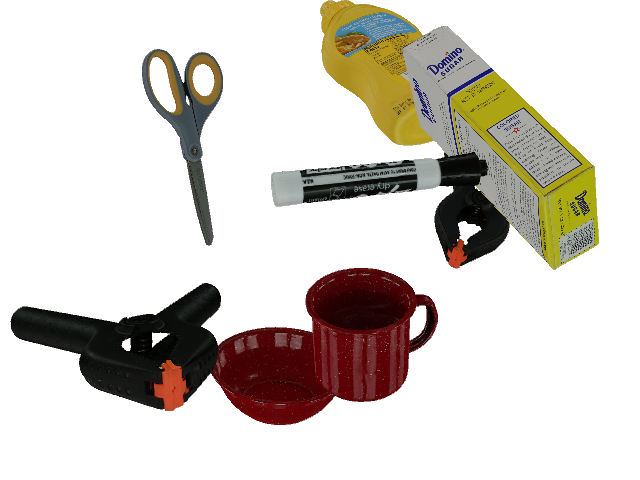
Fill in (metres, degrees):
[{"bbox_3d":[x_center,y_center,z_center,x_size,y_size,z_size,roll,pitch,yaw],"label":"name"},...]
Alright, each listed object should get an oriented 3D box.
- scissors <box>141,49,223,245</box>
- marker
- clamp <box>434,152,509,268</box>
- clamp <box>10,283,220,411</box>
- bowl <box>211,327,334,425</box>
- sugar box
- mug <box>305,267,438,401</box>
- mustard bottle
[{"bbox_3d":[-0.119,-0.105,1.094,0.096,0.202,0.016,-30,14,-31],"label":"scissors"},{"bbox_3d":[0.033,-0.034,0.590,0.121,0.020,0.020,-7,1,-8],"label":"marker"},{"bbox_3d":[0.163,-0.043,1.154,0.120,0.039,0.171,23,49,21],"label":"clamp"},{"bbox_3d":[-0.121,0.071,0.769,0.164,0.036,0.210,-10,15,-26],"label":"clamp"},{"bbox_3d":[-0.047,0.162,1.222,0.162,0.055,0.162,2,26,-1],"label":"bowl"},{"bbox_3d":[0.127,-0.069,0.760,0.048,0.176,0.093,-29,-36,-5],"label":"sugar box"},{"bbox_3d":[0.046,0.079,0.912,0.117,0.081,0.093,-14,35,-18],"label":"mug"},{"bbox_3d":[0.056,-0.168,0.987,0.096,0.058,0.192,-25,52,-20],"label":"mustard bottle"}]
